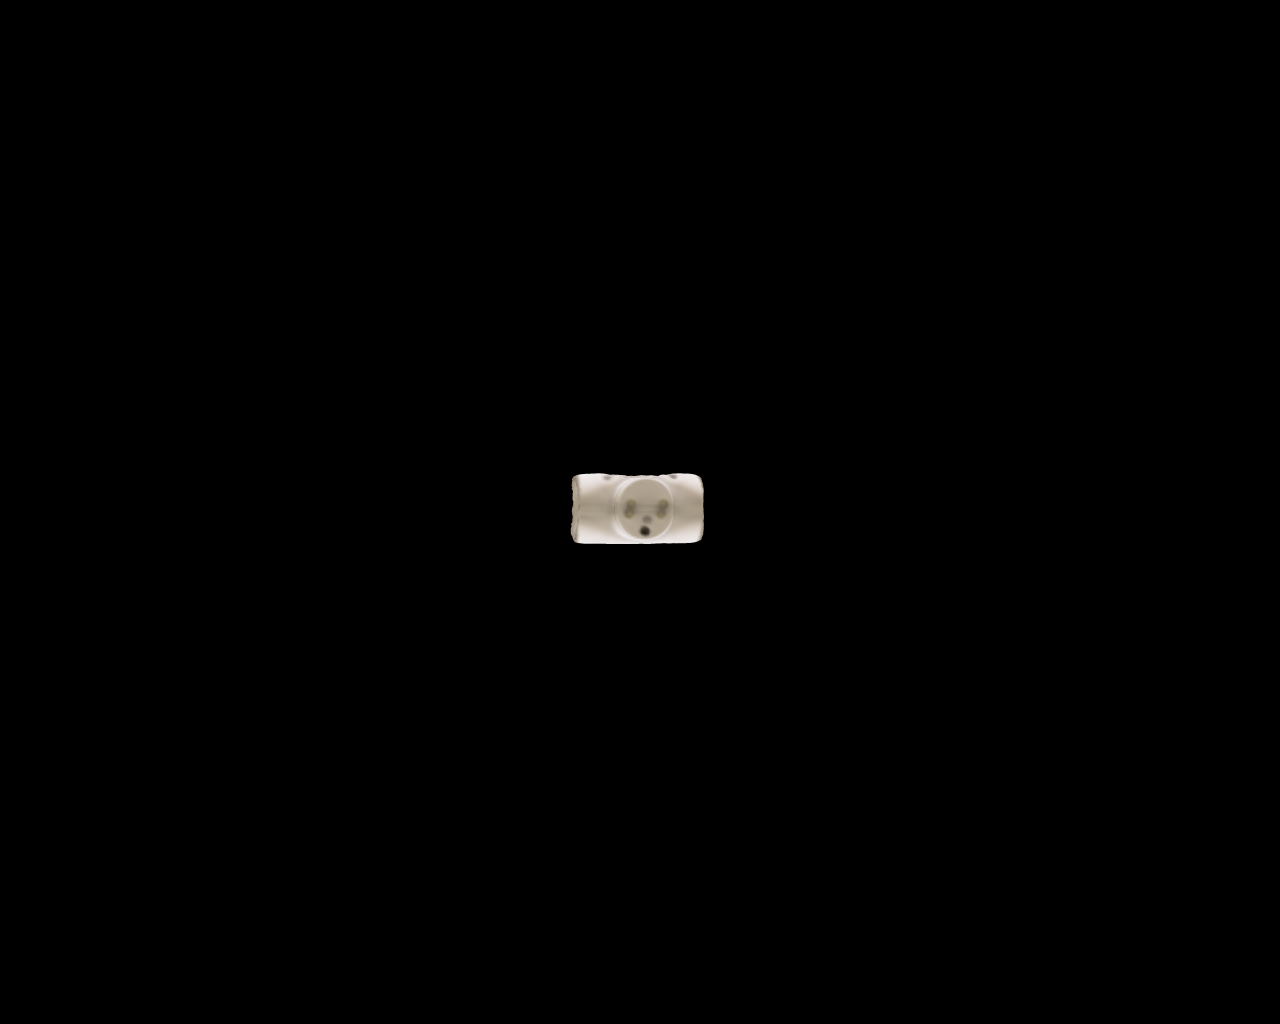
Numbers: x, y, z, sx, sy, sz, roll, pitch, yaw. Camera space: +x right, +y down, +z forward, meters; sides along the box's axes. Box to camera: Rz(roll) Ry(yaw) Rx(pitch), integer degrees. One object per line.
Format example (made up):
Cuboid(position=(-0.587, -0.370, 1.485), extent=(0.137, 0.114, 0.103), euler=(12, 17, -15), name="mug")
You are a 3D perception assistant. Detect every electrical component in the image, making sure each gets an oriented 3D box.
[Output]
Cuboid(position=(0.001, -0.003, 0.650), extent=(0.077, 0.044, 0.079), euler=(0, 0, -9), name="electrical component")
